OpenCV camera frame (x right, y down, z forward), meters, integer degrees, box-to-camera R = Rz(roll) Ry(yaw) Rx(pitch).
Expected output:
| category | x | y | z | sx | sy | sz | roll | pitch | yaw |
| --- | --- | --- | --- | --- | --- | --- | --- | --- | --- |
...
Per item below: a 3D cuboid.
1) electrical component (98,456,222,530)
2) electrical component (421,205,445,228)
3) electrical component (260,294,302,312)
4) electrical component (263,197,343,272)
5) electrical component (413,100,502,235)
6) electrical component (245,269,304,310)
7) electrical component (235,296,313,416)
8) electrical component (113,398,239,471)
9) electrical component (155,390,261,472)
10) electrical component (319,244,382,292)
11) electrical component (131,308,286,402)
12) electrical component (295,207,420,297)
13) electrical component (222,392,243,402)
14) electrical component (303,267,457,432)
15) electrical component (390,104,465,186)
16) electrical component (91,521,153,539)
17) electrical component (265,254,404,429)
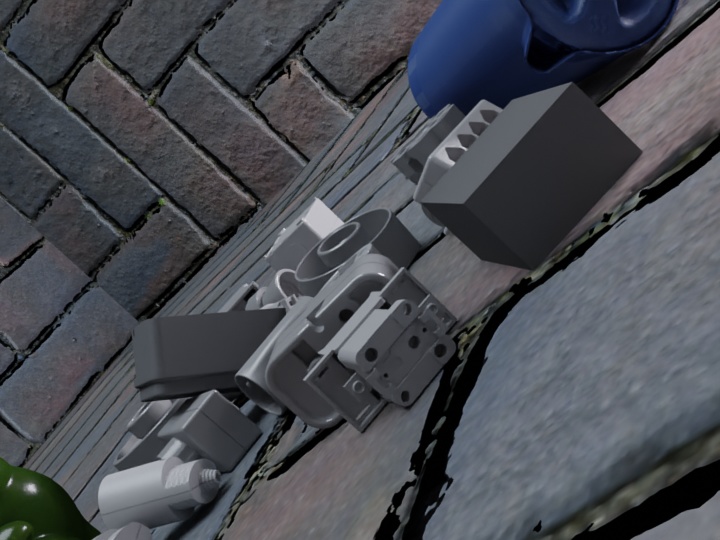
| category | x | y | z | sx | sy | sz | roll | pitch | yaw |
| --- | --- | --- | --- | --- | --- | --- | --- | --- | --- |
| electrical component | -0.131 | 0.150 | 0.730 | 0.081 | 0.043 | 0.043 | -18 | 18 | 18 |
| electrical component | 0.071 | -0.061 | 0.767 | 0.044 | 0.044 | 0.065 | -34 | 20 | 55 |
| electrical component | -0.068 | 0.045 | 0.952 | 0.046 | 0.040 | 0.040 | -30 | 18 | 47 |
| electrical component | -0.049 | -0.026 | 1.110 | 0.062 | 0.061 | 0.096 | -43 | 9 | 20 |
| electrical component | 0.072 | -0.054 | 0.701 | 0.083 | 0.047 | 0.075 | -48 | -15 | -44 |
| electrical component | -0.080 | 0.032 | 1.049 | 0.055 | 0.045 | 0.045 | -41 | 10 | 34 |
| electrical component | -0.041 | 0.057 | 0.748 | 0.077 | 0.044 | 0.079 | -51 | 10 | -24 |
| electrical component | -0.160 | 0.137 | 0.903 | 0.108 | 0.060 | 0.108 | -45 | 9 | 9 |
| electrical component | -0.123 | 0.133 | 0.783 | 0.075 | 0.047 | 0.083 | -51 | 10 | -23 |
| electrical component | 0.005 | 0.019 | 0.690 | 0.055 | 0.047 | 0.055 | -45 | 8 | 9 |
| electrical component | -0.115 | 0.066 | 0.832 | 0.113 | 0.057 | 0.078 | -4 | -9 | -23 |
| electrical component | 0.000 | 0.000 | 0.828 | 0.099 | 0.064 | 0.099 | -32 | 19 | 12 |
| electrical component | -0.118 | 0.087 | 0.952 | 0.047 | 0.055 | 0.055 | -33 | 15 | 43 |
| electrical component | 0.015 | 0.041 | 0.558 | 0.081 | 0.042 | 0.064 | -49 | 10 | -12 |
| electrical component | 0.068 | -0.087 | 0.840 | 0.058 | 0.057 | 0.078 | -52 | 10 | -34 |
| electrical component | -0.162 | 0.193 | 0.707 | 0.081 | 0.043 | 0.043 | -37 | 13 | 49 |
| electrical component | -0.007 | 0.039 | 0.631 | 0.095 | 0.054 | 0.059 | -45 | 9 | 12 |
